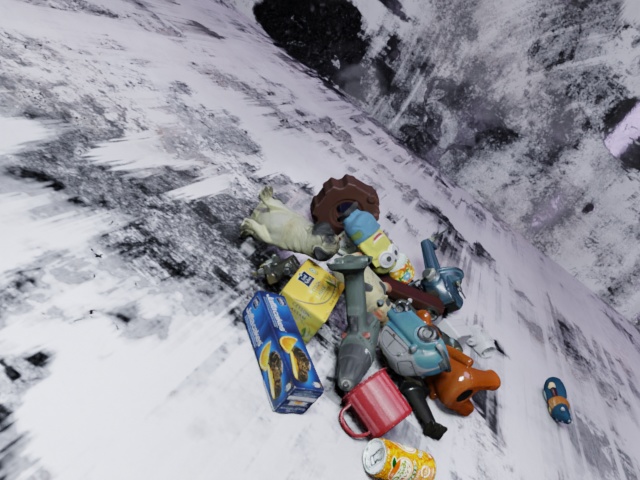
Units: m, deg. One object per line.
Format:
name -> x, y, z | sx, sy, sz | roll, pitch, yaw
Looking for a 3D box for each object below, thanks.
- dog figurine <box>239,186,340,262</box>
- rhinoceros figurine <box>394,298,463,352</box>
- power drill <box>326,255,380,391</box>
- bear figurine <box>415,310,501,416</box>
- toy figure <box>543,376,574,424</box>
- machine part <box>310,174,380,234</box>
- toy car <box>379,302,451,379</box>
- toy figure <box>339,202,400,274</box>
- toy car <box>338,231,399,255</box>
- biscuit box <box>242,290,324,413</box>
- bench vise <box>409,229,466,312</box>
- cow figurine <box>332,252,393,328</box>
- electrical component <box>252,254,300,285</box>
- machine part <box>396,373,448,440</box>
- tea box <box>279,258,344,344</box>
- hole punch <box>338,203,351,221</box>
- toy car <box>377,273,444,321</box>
dog figurine -> -0.056, -0.014, 1.108 | 0.190, 0.121, 0.172 | 30, 6, -3
rhinoceros figurine -> 0.240, 0.205, 1.210 | 0.190, 0.073, 0.112 | 38, 24, 0
power drill -> 0.063, 0.135, 0.966 | 0.232, 0.086, 0.207 | -28, 107, -73
bear figurine -> 0.249, 0.247, 1.100 | 0.132, 0.120, 0.196 | 23, 22, -39
toy figure -> 0.609, 0.414, 1.373 | 0.064, 0.057, 0.154 | 32, 28, -1
machine part -> 0.065, -0.078, 1.371 | 0.179, 0.179, 0.056 | 28, 28, -22
toy car -> 0.166, 0.199, 1.017 | 0.162, 0.103, 0.109 | 44, -17, 46
toy figure -> 0.117, -0.002, 1.275 | 0.180, 0.082, 0.089 | 50, -7, 0
toy car -> 0.122, 0.021, 1.378 | 0.201, 0.073, 0.056 | 18, 35, -38
biscuit box -> -0.064, 0.172, 0.854 | 0.062, 0.059, 0.203 | 18, 30, -38
bench vise -> 0.311, 0.086, 1.448 | 0.223, 0.129, 0.241 | 28, 42, -40
cow figurine -> 0.102, 0.112, 1.174 | 0.195, 0.085, 0.127 | 50, 20, 21
electrical component -> -0.083, 0.054, 1.037 | 0.045, 0.078, 0.102 | 56, 17, -6
machine part -> 0.189, 0.304, 1.003 | 0.084, 0.039, 0.139 | 31, 20, -36
tea box -> -0.024, 0.111, 1.015 | 0.098, 0.068, 0.170 | 37, 24, 0
hole punch -> 0.057, -0.095, 1.492 | 0.116, 0.092, 0.142 | 52, 23, 22
toy car -> 0.203, 0.132, 1.296 | 0.202, 0.053, 0.089 | 22, 34, 0
